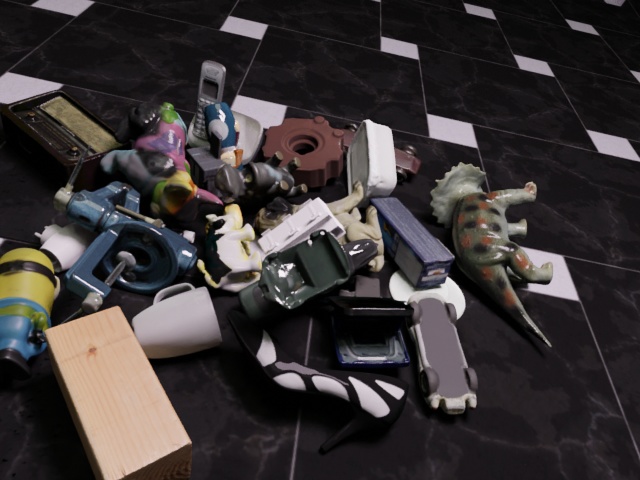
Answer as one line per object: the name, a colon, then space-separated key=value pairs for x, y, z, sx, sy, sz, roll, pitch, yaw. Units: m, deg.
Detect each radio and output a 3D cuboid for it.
radio: x=-0.461 y=-0.180 z=0.975 sx=0.230 sy=0.073 sz=0.131 roll=35 pitch=45 yaw=22

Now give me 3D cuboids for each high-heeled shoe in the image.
high-heeled shoe: x=-0.001 y=0.156 z=0.710 sx=0.145 sy=0.086 sz=0.249 roll=-36 pitch=77 yaw=-20

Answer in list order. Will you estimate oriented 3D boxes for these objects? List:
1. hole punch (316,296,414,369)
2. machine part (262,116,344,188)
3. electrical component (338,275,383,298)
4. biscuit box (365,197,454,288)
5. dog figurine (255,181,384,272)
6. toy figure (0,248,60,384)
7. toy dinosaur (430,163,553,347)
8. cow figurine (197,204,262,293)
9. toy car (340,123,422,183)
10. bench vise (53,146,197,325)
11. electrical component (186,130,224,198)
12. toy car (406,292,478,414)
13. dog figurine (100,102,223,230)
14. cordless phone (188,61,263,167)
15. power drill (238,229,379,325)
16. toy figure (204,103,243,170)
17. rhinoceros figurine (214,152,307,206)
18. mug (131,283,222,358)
hole punch: x=0.070 y=0.130 z=0.786 sx=0.142 sy=0.092 sz=0.116 roll=-1 pitch=6 yaw=-9
machine part: x=-0.034 y=-0.180 z=1.089 sx=0.179 sy=0.056 sz=0.179 roll=0 pitch=50 yaw=0
electrical component: x=0.075 y=0.084 z=0.875 sx=0.094 sy=0.021 sz=0.063 roll=11 pitch=40 yaw=-3
biscuit box: x=0.151 y=-0.002 z=0.947 sx=0.063 sy=0.059 sz=0.203 roll=-7 pitch=38 yaw=-22
dog figurine: x=-0.002 y=-0.002 z=0.909 sx=0.191 sy=0.121 sz=0.172 roll=-15 pitch=44 yaw=-11
toy figure: x=-0.382 y=0.089 z=0.684 sx=0.082 sy=0.089 sz=0.180 roll=7 pitch=39 yaw=-19
toy dinosaur: x=0.298 y=0.000 z=0.973 sx=0.192 sy=0.131 sz=0.405 roll=3 pitch=45 yaw=5
cow figurine: x=-0.153 y=0.011 z=0.860 sx=0.098 sy=0.068 sz=0.167 roll=-9 pitch=45 yaw=-17
toy car: x=0.119 y=-0.186 z=1.169 sx=0.202 sy=0.053 sz=0.089 roll=22 pitch=57 yaw=7
bench vise: x=-0.291 y=0.010 z=0.751 sx=0.223 sy=0.129 sz=0.241 roll=40 pitch=27 yaw=-17
electrical component: x=-0.204 y=-0.135 z=0.966 sx=0.048 sy=0.119 sz=0.075 roll=-19 pitch=54 yaw=-34
toy car: x=0.175 y=0.161 z=0.792 sx=0.073 sy=0.056 sz=0.202 roll=1 pitch=46 yaw=-7
dog figurine: x=-0.247 y=-0.123 z=0.893 sx=0.219 sy=0.191 sz=0.108 roll=25 pitch=-3 yaw=33
cordless phone: x=-0.178 y=-0.248 z=1.052 sx=0.147 sy=0.184 sz=0.089 roll=21 pitch=37 yaw=8
power drill: x=-0.009 y=0.041 z=0.748 sx=0.232 sy=0.207 sz=0.086 roll=-26 pitch=88 yaw=-6
toy figure: x=-0.179 y=-0.176 z=1.009 sx=0.064 sy=0.154 sz=0.058 roll=-7 pitch=10 yaw=37
rhinoceros figurine: x=-0.104 y=-0.106 z=0.948 sx=0.190 sy=0.112 sz=0.073 roll=-6 pitch=82 yaw=-59
mug: x=-0.198 y=0.107 z=0.727 sx=0.107 sy=0.080 sz=0.110 roll=-17 pitch=55 yaw=-19
